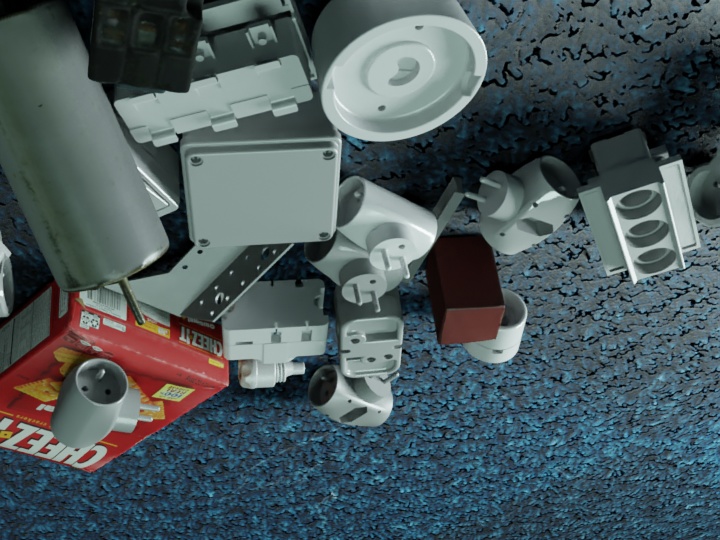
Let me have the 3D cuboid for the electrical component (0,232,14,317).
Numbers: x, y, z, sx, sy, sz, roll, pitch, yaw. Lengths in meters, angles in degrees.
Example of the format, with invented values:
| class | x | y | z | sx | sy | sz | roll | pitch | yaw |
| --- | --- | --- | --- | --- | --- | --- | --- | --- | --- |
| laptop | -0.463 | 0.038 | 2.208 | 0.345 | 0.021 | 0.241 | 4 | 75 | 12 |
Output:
| class | x | y | z | sx | sy | sz | roll | pitch | yaw |
| --- | --- | --- | --- | --- | --- | --- | --- | --- | --- |
| electrical component | -0.312 | -0.012 | 0.809 | 0.074 | 0.052 | 0.138 | -3 | 144 | -7 |

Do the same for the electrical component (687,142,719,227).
| class | x | y | z | sx | sy | sz | roll | pitch | yaw |
| --- | --- | --- | --- | --- | --- | --- | --- | --- | --- |
| electrical component | 0.320 | -0.090 | 0.832 | 0.074 | 0.052 | 0.138 | -11 | 149 | -30 |

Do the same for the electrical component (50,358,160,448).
| class | x | y | z | sx | sy | sz | roll | pitch | yaw |
| --- | --- | --- | --- | --- | --- | --- | --- | --- | --- |
| electrical component | -0.206 | 0.113 | 0.885 | 0.079 | 0.043 | 0.077 | 13 | 140 | -25 |

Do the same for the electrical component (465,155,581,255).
| class | x | y | z | sx | sy | sz | roll | pitch | yaw |
| --- | --- | --- | --- | --- | --- | --- | --- | --- | --- |
| electrical component | 0.119 | -0.055 | 0.845 | 0.079 | 0.043 | 0.077 | 16 | 138 | -30 |

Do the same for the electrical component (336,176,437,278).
| class | x | y | z | sx | sy | sz | roll | pitch | yaw |
| --- | --- | --- | --- | --- | --- | --- | --- | --- | --- |
| electrical component | 0.022 | -0.027 | 0.834 | 0.077 | 0.079 | 0.043 | 23 | 129 | -36 |

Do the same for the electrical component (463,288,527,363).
| class | x | y | z | sx | sy | sz | roll | pitch | yaw |
| --- | --- | --- | --- | --- | --- | --- | --- | --- | --- |
| electrical component | 0.123 | 0.049 | 0.982 | 0.055 | 0.055 | 0.047 | -2 | 140 | -9 |

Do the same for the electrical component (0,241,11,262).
| class | x | y | z | sx | sy | sz | roll | pitch | yaw |
| --- | --- | --- | --- | --- | --- | --- | --- | --- | --- |
| electrical component | -0.350 | -0.012 | 0.734 | 0.186 | 0.060 | 0.105 | -12 | 128 | 29 |

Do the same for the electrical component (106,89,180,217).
| class | x | y | z | sx | sy | sz | roll | pitch | yaw |
| --- | --- | --- | --- | --- | --- | --- | --- | --- | --- |
| electrical component | -0.170 | -0.067 | 0.755 | 0.062 | 0.061 | 0.096 | -21 | 142 | 17 |

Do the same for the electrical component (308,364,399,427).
| class | x | y | z | sx | sy | sz | roll | pitch | yaw |
| --- | --- | --- | --- | --- | --- | --- | --- | --- | --- |
| electrical component | 0.003 | 0.116 | 1.057 | 0.077 | 0.043 | 0.079 | 25 | 133 | -38 |

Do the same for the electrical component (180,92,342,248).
| class | x | y | z | sx | sy | sz | roll | pitch | yaw |
| --- | --- | --- | --- | --- | --- | --- | --- | --- | --- |
| electrical component | -0.071 | -0.071 | 0.773 | 0.109 | 0.056 | 0.108 | -3 | 144 | -7 |

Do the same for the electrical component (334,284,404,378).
| class | x | y | z | sx | sy | sz | roll | pitch | yaw |
| --- | --- | --- | --- | --- | --- | --- | --- | --- | --- |
| electrical component | 0.007 | 0.045 | 0.946 | 0.054 | 0.059 | 0.095 | -5 | 144 | -5 |

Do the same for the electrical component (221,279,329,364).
| class | x | y | z | sx | sy | sz | roll | pitch | yaw |
| --- | --- | --- | --- | --- | --- | --- | --- | --- | --- |
| electrical component | -0.075 | 0.045 | 0.938 | 0.089 | 0.050 | 0.055 | -3 | 144 | -8 |

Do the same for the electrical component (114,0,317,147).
| class | x | y | z | sx | sy | sz | roll | pitch | yaw |
| --- | --- | --- | --- | --- | --- | --- | --- | --- | --- |
| electrical component | -0.094 | -0.127 | 0.686 | 0.121 | 0.063 | 0.078 | -13 | 144 | 7 |

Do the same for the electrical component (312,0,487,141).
| class | x | y | z | sx | sy | sz | roll | pitch | yaw |
| --- | --- | --- | --- | --- | --- | --- | --- | --- | --- |
| electrical component | 0.021 | -0.141 | 0.688 | 0.108 | 0.060 | 0.108 | -12 | 147 | -8 |

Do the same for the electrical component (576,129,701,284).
| class | x | y | z | sx | sy | sz | roll | pitch | yaw |
| --- | --- | --- | --- | --- | --- | --- | --- | --- | --- |
| electrical component | 0.220 | -0.051 | 0.855 | 0.079 | 0.063 | 0.121 | -18 | 143 | 13 |

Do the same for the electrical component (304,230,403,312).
| class | x | y | z | sx | sy | sz | roll | pitch | yaw |
| --- | --- | --- | --- | --- | --- | --- | --- | --- | --- |
| electrical component | 0.000 | 0.000 | 0.866 | 0.077 | 0.079 | 0.044 | 22 | 130 | -36 |

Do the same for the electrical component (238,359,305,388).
| class | x | y | z | sx | sy | sz | roll | pitch | yaw |
| --- | --- | --- | --- | --- | --- | --- | --- | --- | --- |
| electrical component | -0.083 | 0.094 | 1.017 | 0.061 | 0.035 | 0.035 | -1 | 144 | -14 |
